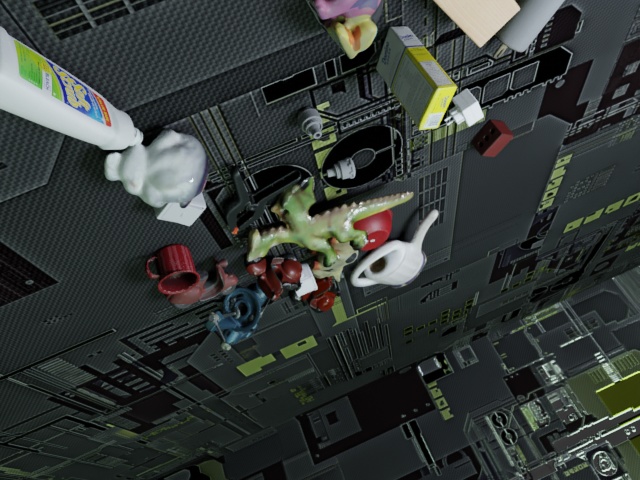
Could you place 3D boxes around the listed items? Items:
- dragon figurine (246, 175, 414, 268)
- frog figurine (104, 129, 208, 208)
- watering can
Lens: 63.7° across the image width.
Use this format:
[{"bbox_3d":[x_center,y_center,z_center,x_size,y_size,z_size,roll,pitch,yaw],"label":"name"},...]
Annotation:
[{"bbox_3d":[0.004,-0.061,1.210,0.408,0.125,0.239,-34,140,11],"label":"dragon figurine"},{"bbox_3d":[-0.279,-0.127,0.884,0.158,0.124,0.137,16,98,-36],"label":"frog figurine"},{"bbox_3d":[0.247,0.043,1.532,0.344,0.106,0.222,-39,148,21],"label":"watering can"}]
